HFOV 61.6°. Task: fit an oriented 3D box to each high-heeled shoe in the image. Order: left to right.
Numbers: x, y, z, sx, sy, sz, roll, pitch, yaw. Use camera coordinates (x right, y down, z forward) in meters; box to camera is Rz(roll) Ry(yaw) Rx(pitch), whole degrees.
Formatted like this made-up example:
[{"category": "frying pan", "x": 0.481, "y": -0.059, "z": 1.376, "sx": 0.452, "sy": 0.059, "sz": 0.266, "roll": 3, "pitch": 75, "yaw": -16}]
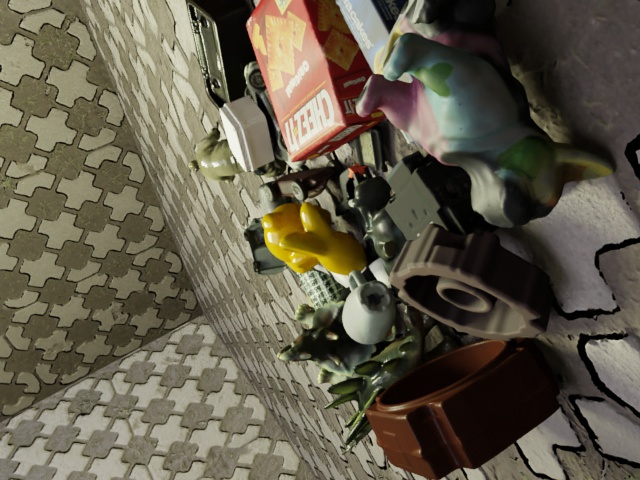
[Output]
[{"category": "high-heeled shoe", "x": 0.022, "y": 0.006, "z": 0.985, "sx": 0.249, "sy": 0.086, "sz": 0.145, "roll": 60, "pitch": 140, "yaw": 31}]

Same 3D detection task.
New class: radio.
[{"category": "radio", "x": -0.177, "y": -0.341, "z": 1.004, "sx": 0.131, "sy": 0.073, "sz": 0.229, "roll": 49, "pitch": 155, "yaw": 32}]

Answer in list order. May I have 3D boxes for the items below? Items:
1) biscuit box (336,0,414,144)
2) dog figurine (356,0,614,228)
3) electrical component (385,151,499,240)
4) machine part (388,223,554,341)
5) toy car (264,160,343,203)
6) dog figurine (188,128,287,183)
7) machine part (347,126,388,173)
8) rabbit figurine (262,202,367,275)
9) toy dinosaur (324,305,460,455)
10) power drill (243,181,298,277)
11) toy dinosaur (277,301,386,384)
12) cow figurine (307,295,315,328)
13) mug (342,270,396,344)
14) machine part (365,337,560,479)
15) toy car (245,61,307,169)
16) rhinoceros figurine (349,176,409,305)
[{"category": "biscuit box", "x": 0.084, "y": -0.208, "z": 0.567, "sx": 0.202, "sy": 0.063, "sz": 0.059, "roll": 62, "pitch": 158, "yaw": 1}, {"category": "dog figurine", "x": 0.152, "y": -0.119, "z": 0.477, "sx": 0.219, "sy": 0.191, "sz": 0.108, "roll": 29, "pitch": 159, "yaw": -10}, {"category": "electrical component", "x": 0.138, "y": -0.040, "z": 0.657, "sx": 0.134, "sy": 0.058, "sz": 0.115, "roll": 57, "pitch": 157, "yaw": 12}, {"category": "machine part", "x": 0.167, "y": 0.052, "z": 0.603, "sx": 0.179, "sy": 0.056, "sz": 0.179, "roll": 24, "pitch": 158, "yaw": 10}, {"category": "toy car", "x": -0.029, "y": -0.097, "z": 0.939, "sx": 0.202, "sy": 0.089, "sz": 0.053, "roll": 8, "pitch": 123, "yaw": 64}, {"category": "dog figurine", "x": -0.166, "y": -0.160, "z": 1.080, "sx": 0.121, "sy": 0.172, "sz": 0.191, "roll": 61, "pitch": 170, "yaw": -28}, {"category": "machine part", "x": 0.047, "y": -0.149, "z": 0.769, "sx": 0.139, "sy": 0.039, "sz": 0.084, "roll": 36, "pitch": 155, "yaw": 47}, {"category": "rabbit figurine", "x": -0.002, "y": -0.003, "z": 0.883, "sx": 0.173, "sy": 0.122, "sz": 0.162, "roll": 28, "pitch": 170, "yaw": 30}, {"category": "toy dinosaur", "x": 0.106, "y": 0.248, "z": 0.892, "sx": 0.105, "sy": 0.198, "sz": 0.470, "roll": 52, "pitch": 156, "yaw": 34}, {"category": "power drill", "x": -0.080, "y": 0.001, "z": 1.101, "sx": 0.207, "sy": 0.086, "sz": 0.231, "roll": -53, "pitch": -49, "yaw": -67}, {"category": "toy dinosaur", "x": 0.070, "y": 0.224, "z": 1.027, "sx": 0.192, "sy": 0.131, "sz": 0.404, "roll": 5, "pitch": 156, "yaw": 42}, {"category": "cow figurine", "x": 0.013, "y": 0.181, "z": 1.191, "sx": 0.127, "sy": 0.085, "sz": 0.194, "roll": 39, "pitch": 148, "yaw": 58}, {"category": "mug", "x": 0.075, "y": 0.093, "z": 0.817, "sx": 0.107, "sy": 0.081, "sz": 0.109, "roll": 98, "pitch": 156, "yaw": -65}, {"category": "machine part", "x": 0.171, "y": 0.200, "z": 0.670, "sx": 0.087, "sy": 0.201, "sz": 0.201, "roll": 64, "pitch": 160, "yaw": 6}, {"category": "toy car", "x": -0.078, "y": -0.220, "z": 0.949, "sx": 0.201, "sy": 0.056, "sz": 0.073, "roll": 63, "pitch": 166, "yaw": 1}, {"category": "rhinoceros figurine", "x": 0.108, "y": 0.000, "z": 0.765, "sx": 0.190, "sy": 0.073, "sz": 0.112, "roll": 64, "pitch": 173, "yaw": -16}]
